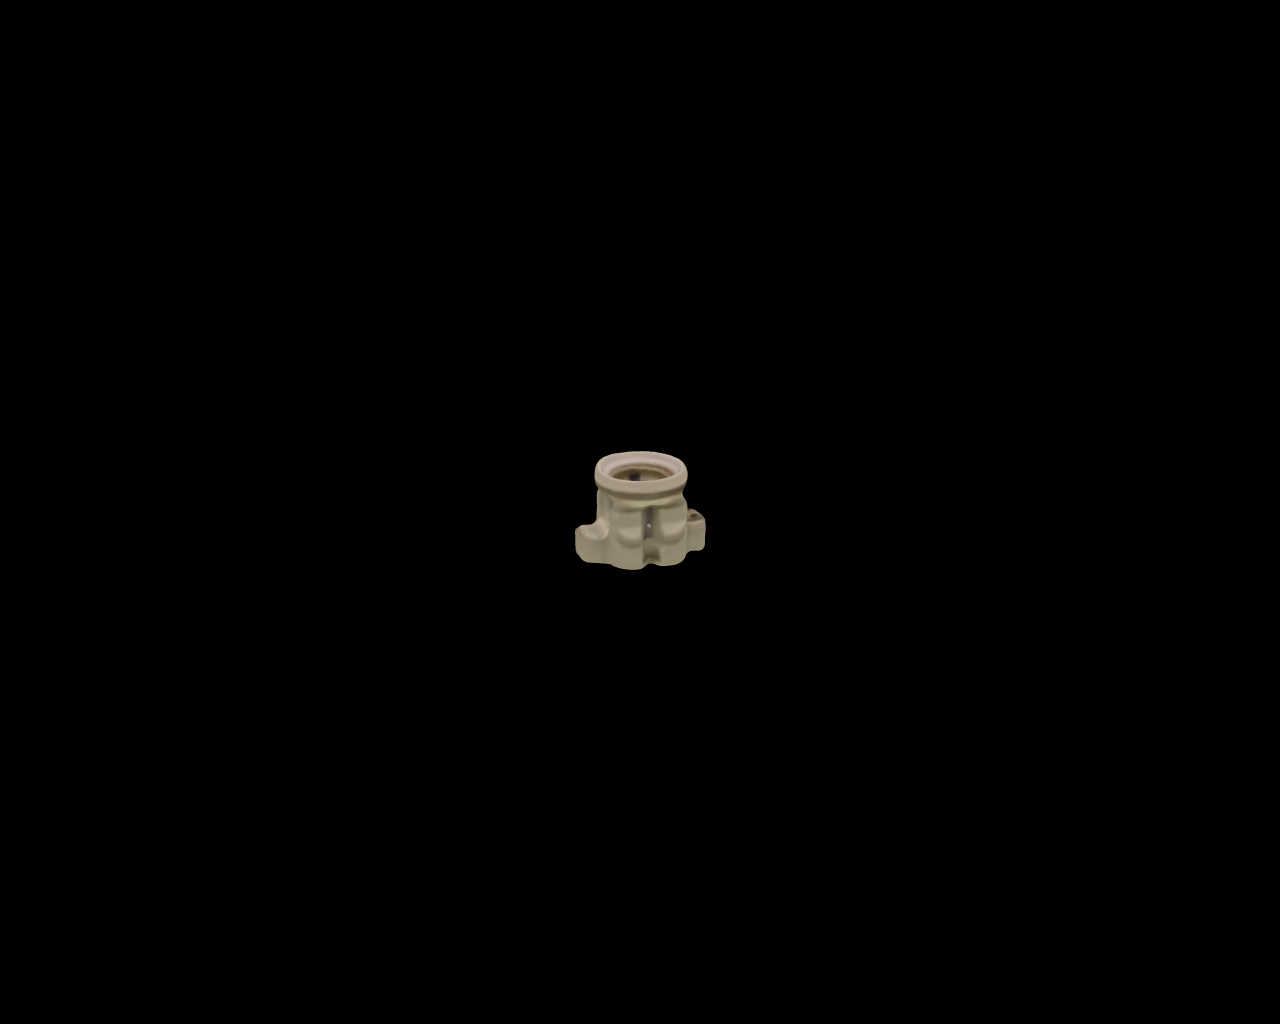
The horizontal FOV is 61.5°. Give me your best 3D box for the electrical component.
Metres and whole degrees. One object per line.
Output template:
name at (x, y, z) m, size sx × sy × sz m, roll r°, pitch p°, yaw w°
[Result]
electrical component at (0.001, -0.003, 0.650) m, size 0.078 × 0.056 × 0.058 m, roll -6°, pitch 24°, yaw -14°
